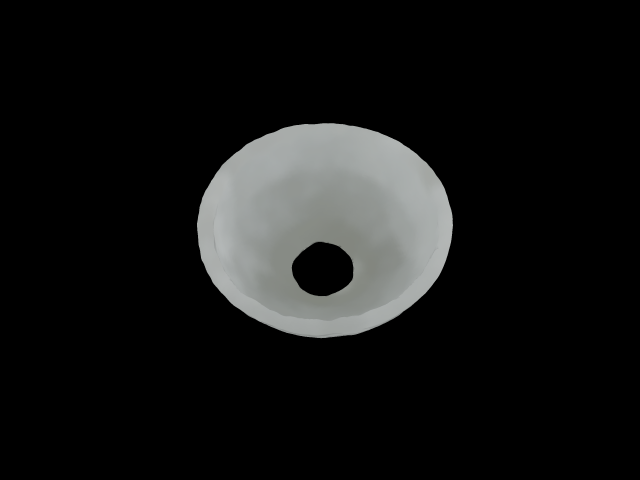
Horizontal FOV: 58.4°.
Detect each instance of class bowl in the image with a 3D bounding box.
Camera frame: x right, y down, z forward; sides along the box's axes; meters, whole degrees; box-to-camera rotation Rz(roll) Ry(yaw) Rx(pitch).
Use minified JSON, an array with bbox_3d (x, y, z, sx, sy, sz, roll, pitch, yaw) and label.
[{"bbox_3d":[0.004,0.001,0.400,0.167,0.075,0.167,0,56,0],"label":"bowl"}]
